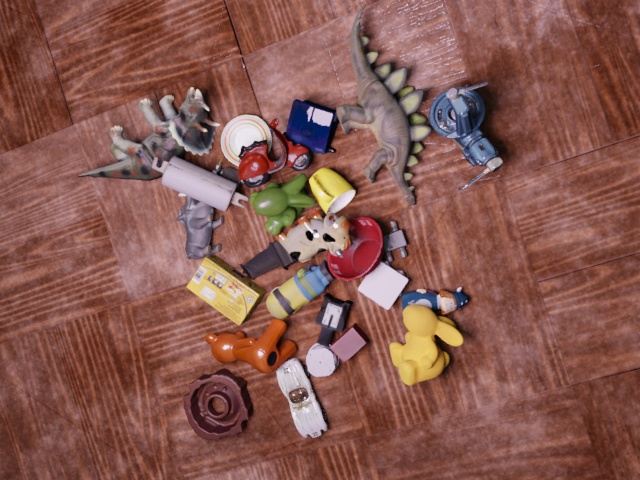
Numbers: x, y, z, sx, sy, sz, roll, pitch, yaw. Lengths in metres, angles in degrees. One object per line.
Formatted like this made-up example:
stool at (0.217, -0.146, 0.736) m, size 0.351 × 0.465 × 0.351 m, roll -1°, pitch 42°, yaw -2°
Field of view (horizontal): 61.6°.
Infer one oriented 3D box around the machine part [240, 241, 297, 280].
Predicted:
machine part at (-0.130, 0.054, 1.343) m, size 0.139 × 0.039 × 0.084 m, roll -26°, pitch 92°, yaw 8°

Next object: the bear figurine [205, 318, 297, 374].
bear figurine at (-0.177, 0.260, 1.333) m, size 0.196 × 0.132 × 0.120 m, roll 7°, pitch 131°, yaw 38°

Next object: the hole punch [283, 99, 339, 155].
hole punch at (-0.020, -0.272, 1.290) m, size 0.142 × 0.092 × 0.115 m, roll 20°, pitch 99°, yaw 5°

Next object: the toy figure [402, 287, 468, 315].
toy figure at (0.271, 0.147, 1.265) m, size 0.155 × 0.058 × 0.064 m, roll -3°, pitch 136°, yaw 11°

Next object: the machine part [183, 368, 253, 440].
machine part at (-0.258, 0.418, 1.368) m, size 0.179 × 0.056 × 0.179 m, roll 1°, pitch 93°, yaw 11°

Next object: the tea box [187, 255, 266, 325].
tea box at (-0.234, 0.124, 1.348) m, size 0.170 × 0.068 × 0.098 m, roll 36°, pitch 98°, yaw 6°

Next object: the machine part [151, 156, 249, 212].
machine part at (-0.290, -0.134, 1.298) m, size 0.243 × 0.079 × 0.079 m, roll 23°, pitch 96°, yaw -8°

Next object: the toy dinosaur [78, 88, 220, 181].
toy dinosaur at (-0.415, -0.228, 1.352) m, size 0.405 × 0.131 × 0.192 m, roll -41°, pitch 84°, yaw 15°

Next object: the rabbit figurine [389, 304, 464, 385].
rabbit figurine at (0.240, 0.226, 1.224) m, size 0.162 × 0.122 × 0.173 m, roll -9°, pitch 107°, yaw 3°

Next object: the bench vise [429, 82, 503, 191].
bench vise at (0.313, -0.249, 1.162) m, size 0.129 × 0.240 × 0.223 m, roll -24°, pitch 72°, yaw 14°

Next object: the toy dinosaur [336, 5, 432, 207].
toy dinosaur at (0.141, -0.300, 1.254) m, size 0.199 × 0.105 × 0.471 m, roll -24°, pitch 96°, yaw 3°

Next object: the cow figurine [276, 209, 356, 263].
cow figurine at (-0.003, -0.004, 1.262) m, size 0.195 × 0.085 × 0.127 m, roll -32°, pitch 94°, yaw 44°

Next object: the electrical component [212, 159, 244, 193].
electrical component at (-0.226, -0.155, 1.350) m, size 0.102 × 0.045 × 0.078 m, roll 23°, pitch 94°, yaw 8°

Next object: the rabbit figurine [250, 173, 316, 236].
rabbit figurine at (-0.091, -0.083, 1.264) m, size 0.159 × 0.170 × 0.121 m, roll -21°, pitch 89°, yaw 11°

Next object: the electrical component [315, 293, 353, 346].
electrical component at (0.029, 0.197, 1.313) m, size 0.075 × 0.048 × 0.119 m, roll 14°, pitch 95°, yaw 10°

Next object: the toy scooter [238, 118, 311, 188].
toy scooter at (-0.122, -0.209, 1.279) m, size 0.184 × 0.075 × 0.135 m, roll -19°, pitch 110°, yaw 6°

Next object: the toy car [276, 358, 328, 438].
toy car at (-0.045, 0.391, 1.328) m, size 0.073 × 0.056 × 0.201 m, roll -23°, pitch 87°, yaw 10°

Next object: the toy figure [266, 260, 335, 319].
toy figure at (-0.051, 0.120, 1.304) m, size 0.180 × 0.089 × 0.082 m, roll -33°, pitch 79°, yaw 12°

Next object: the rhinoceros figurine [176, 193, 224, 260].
rhinoceros figurine at (-0.308, -0.045, 1.360) m, size 0.112 × 0.073 × 0.190 m, roll -1°, pitch 93°, yaw 21°

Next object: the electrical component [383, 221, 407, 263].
electrical component at (0.174, 0.003, 1.293) m, size 0.063 × 0.021 × 0.094 m, roll -18°, pitch 91°, yaw 11°
